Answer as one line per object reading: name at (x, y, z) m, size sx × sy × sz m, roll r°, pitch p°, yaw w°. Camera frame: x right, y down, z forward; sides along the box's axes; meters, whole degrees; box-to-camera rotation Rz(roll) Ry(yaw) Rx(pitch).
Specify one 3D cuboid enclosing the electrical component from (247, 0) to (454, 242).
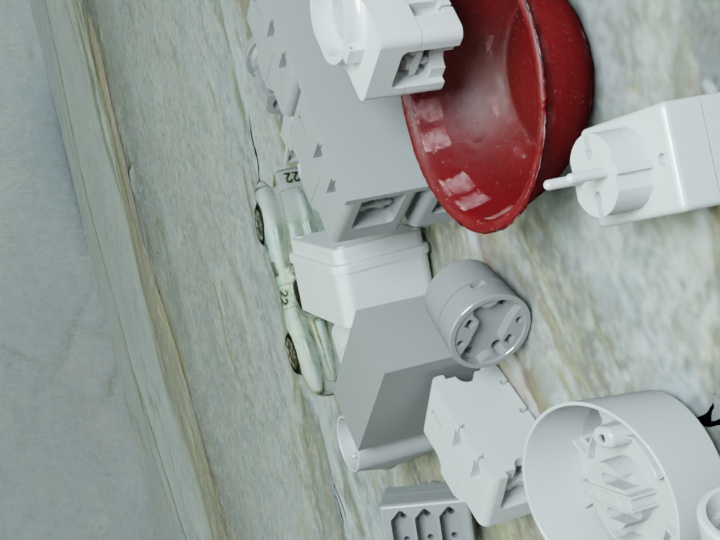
electrical component at (0.004, -0.116, 0.702) m, size 0.060 × 0.105 × 0.186 m, roll 115°, pitch 139°, yaw -59°

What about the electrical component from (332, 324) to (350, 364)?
electrical component at (0.007, 0.062, 0.868) m, size 0.055 × 0.055 × 0.047 m, roll 102°, pitch 153°, yaw -47°

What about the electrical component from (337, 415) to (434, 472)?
electrical component at (0.022, 0.130, 0.832) m, size 0.079 × 0.077 × 0.044 m, roll 115°, pitch 139°, yaw -59°

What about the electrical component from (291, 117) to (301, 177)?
electrical component at (-0.017, -0.132, 0.812) m, size 0.089 × 0.062 × 0.150 m, roll 180°, pitch 79°, yaw -69°

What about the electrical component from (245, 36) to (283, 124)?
electrical component at (-0.065, -0.174, 0.923) m, size 0.057 × 0.058 × 0.078 m, roll 61°, pitch 154°, yaw 33°

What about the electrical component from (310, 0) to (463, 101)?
electrical component at (0.008, -0.142, 0.583) m, size 0.050 × 0.056 × 0.089 m, roll 112°, pitch 141°, yaw -56°

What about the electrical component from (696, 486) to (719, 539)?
electrical component at (0.173, 0.135, 0.485) m, size 0.044 × 0.044 × 0.065 m, roll -135°, pitch 34°, yaw -56°

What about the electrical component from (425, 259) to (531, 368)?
electrical component at (0.072, 0.026, 0.675) m, size 0.047 × 0.055 × 0.055 m, roll -122°, pitch 28°, yaw -51°

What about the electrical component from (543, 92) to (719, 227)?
electrical component at (0.119, -0.045, 0.475) m, size 0.066 × 0.077 × 0.047 m, roll 169°, pitch 90°, yaw -70°

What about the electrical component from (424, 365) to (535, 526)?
electrical component at (0.083, 0.115, 0.699) m, size 0.089 × 0.050 × 0.055 m, roll -122°, pitch 28°, yaw -43°

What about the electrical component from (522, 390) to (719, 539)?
electrical component at (0.134, 0.109, 0.539) m, size 0.099 × 0.064 × 0.099 m, roll 168°, pitch 90°, yaw -70°

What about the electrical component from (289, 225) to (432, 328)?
electrical component at (0.000, 0.000, 0.817) m, size 0.113 × 0.078 × 0.057 m, roll -164°, pitch 61°, yaw -67°

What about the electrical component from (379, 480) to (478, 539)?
electrical component at (0.053, 0.182, 0.807) m, size 0.076 × 0.066 × 0.047 m, roll -53°, pitch -44°, yaw -78°

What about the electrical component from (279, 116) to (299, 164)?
electrical component at (-0.035, -0.113, 0.900) m, size 0.063 × 0.042 × 0.081 m, roll 61°, pitch 154°, yaw 32°
